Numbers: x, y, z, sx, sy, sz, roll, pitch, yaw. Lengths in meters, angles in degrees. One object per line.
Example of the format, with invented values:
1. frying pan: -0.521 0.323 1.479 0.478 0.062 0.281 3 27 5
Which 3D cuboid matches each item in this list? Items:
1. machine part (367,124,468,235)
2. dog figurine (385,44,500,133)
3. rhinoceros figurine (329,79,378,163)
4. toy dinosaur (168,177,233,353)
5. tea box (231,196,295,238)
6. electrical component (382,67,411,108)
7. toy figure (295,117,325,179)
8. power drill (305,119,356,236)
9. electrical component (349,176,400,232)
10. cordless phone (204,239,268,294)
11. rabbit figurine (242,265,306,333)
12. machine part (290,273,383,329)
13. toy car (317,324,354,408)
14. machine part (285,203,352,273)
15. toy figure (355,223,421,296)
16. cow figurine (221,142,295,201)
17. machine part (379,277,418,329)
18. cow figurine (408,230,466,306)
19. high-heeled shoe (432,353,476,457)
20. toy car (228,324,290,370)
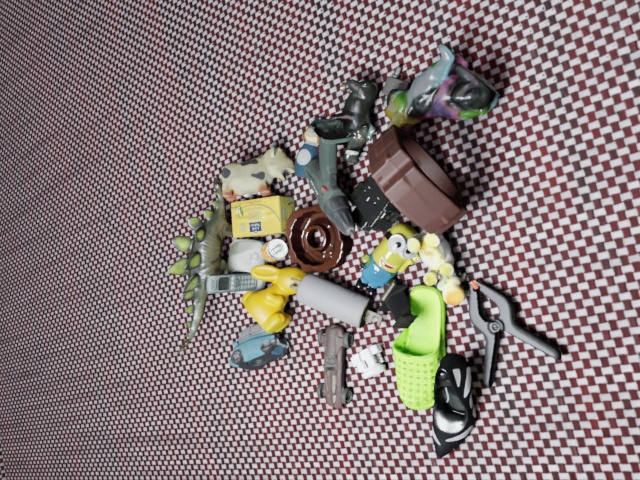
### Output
1. machine part: 0.188 -0.118 1.063 0.087 0.201 0.201 -44 22 24
2. dog figurine: 0.234 -0.275 1.111 0.219 0.108 0.192 -48 68 31
3. rhinoceros figurine: 0.084 -0.273 1.240 0.112 0.073 0.190 17 99 24
4. toy dinosaur: -0.309 0.065 1.446 0.105 0.198 0.470 6 93 39
5. tea box: -0.149 -0.059 1.409 0.170 0.068 0.098 -7 86 34
6. electrical component: 0.174 -0.336 1.199 0.063 0.021 0.094 27 105 32
7. toy figure: -0.020 -0.228 1.322 0.064 0.058 0.154 16 101 -5
8. power drill: 0.032 -0.150 1.193 0.232 0.086 0.207 -120 19 -47
9. electrical component: 0.127 -0.084 1.199 0.134 0.058 0.115 -55 43 22
10. cordless phone: -0.225 0.070 1.394 0.089 0.184 0.146 10 97 40
11. rabbit figurine: -0.104 0.131 1.365 0.173 0.121 0.162 -44 69 7
12. machine part: 0.034 0.140 1.257 0.243 0.079 0.079 21 103 22
13. toy car: 0.033 0.305 1.296 0.089 0.053 0.202 4 92 32
14. machine part: -0.003 -0.004 1.313 0.180 0.056 0.179 1 92 34
15. toy figure: 0.148 0.040 1.190 0.180 0.082 0.089 -54 32 31
16. cow figurine: -0.158 -0.175 1.378 0.195 0.085 0.127 -8 86 5
17. machine part: 0.167 0.143 1.170 0.084 0.039 0.139 -56 22 17
18. cow figurine: 0.253 0.051 1.120 0.068 0.098 0.167 -25 96 29
19. high-heeled shoe: 0.255 0.343 1.081 0.086 0.145 0.248 16 99 35
20. toy car: -0.164 0.272 1.408 0.162 0.109 0.103 -31 56 23
